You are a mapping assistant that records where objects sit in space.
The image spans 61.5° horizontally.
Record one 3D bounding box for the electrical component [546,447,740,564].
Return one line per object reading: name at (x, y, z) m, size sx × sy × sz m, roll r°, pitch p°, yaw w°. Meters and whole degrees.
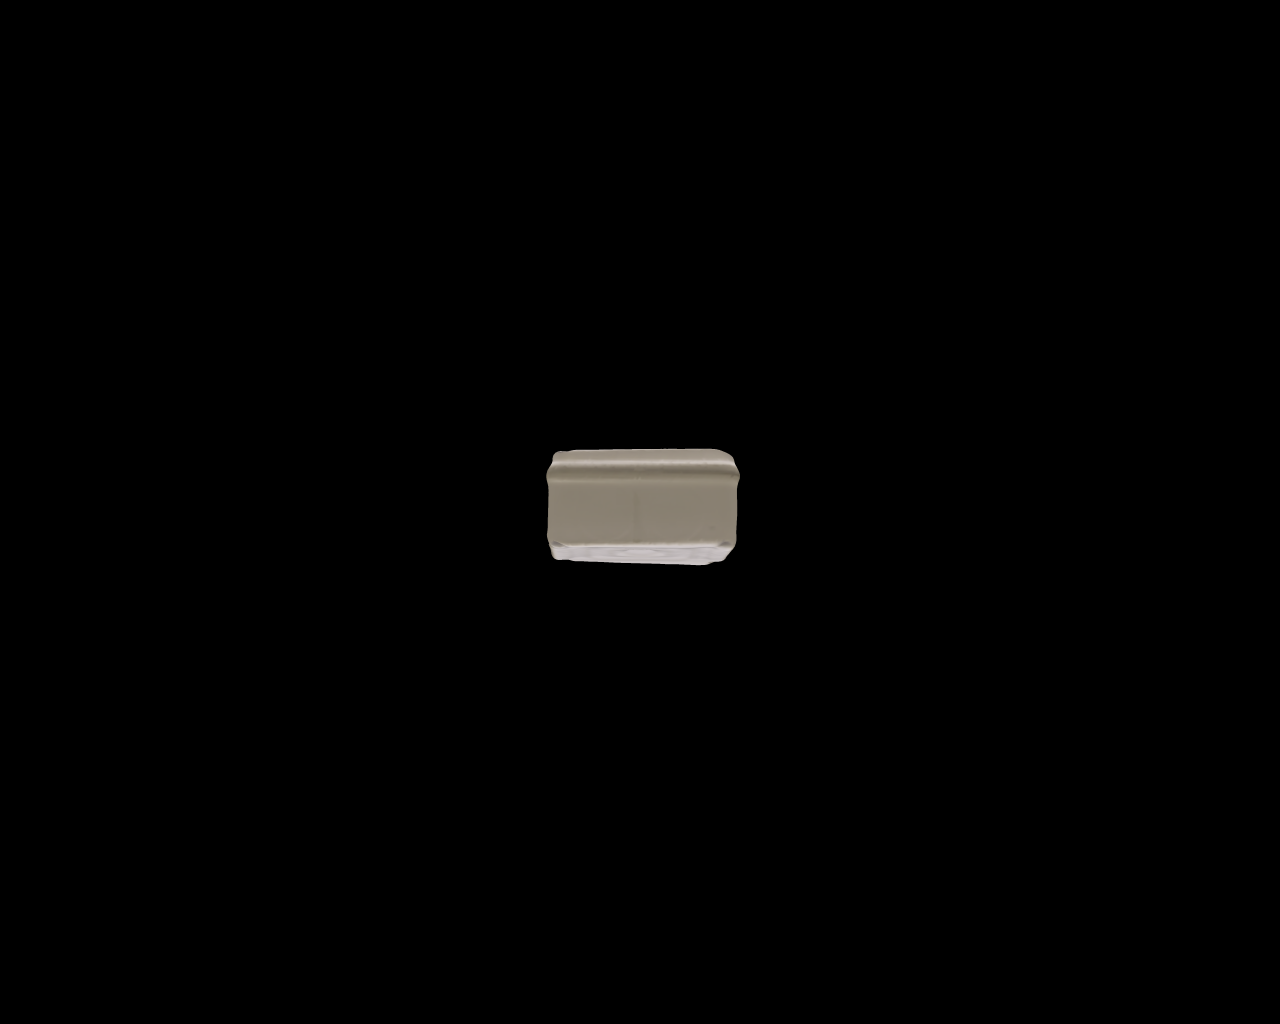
electrical component at (0.001, -0.003, 0.650) m, size 0.113 × 0.057 × 0.078 m, roll 0°, pitch -11°, yaw -2°
